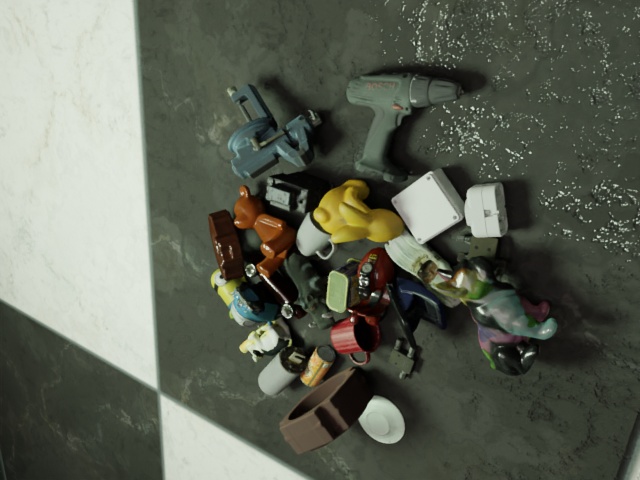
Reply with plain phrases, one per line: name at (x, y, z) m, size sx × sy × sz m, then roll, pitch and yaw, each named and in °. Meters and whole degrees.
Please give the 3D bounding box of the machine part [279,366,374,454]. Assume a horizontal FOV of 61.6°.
machine part at (0.017, 0.401, 1.269) m, size 0.201 × 0.201 × 0.087 m, roll -38°, pitch 86°, yaw 37°

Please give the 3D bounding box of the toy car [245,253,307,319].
toy car at (-0.107, 0.115, 1.327) m, size 0.202 × 0.089 × 0.053 m, roll 45°, pitch 122°, yaw 13°

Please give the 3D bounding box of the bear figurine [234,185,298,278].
bear figurine at (-0.149, -0.028, 1.285) m, size 0.196 × 0.132 × 0.120 m, roll 38°, pitch 142°, yaw 12°

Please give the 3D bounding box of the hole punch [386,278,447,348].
hole punch at (0.197, 0.140, 1.107) m, size 0.092 × 0.142 × 0.116 m, roll -28°, pitch 48°, yaw 2°

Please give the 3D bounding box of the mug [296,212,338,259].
mug at (-0.003, -0.004, 1.221) m, size 0.109 × 0.081 × 0.107 m, roll 55°, pitch 137°, yaw 17°

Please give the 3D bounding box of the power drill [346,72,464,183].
power drill at (0.149, -0.218, 1.036) m, size 0.232 × 0.086 × 0.207 m, roll 22°, pitch 121°, yaw 30°

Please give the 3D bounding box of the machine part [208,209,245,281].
machine part at (-0.238, 0.014, 1.349) m, size 0.179 × 0.056 × 0.179 m, roll 166°, pitch 90°, yaw -75°

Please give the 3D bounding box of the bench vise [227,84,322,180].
bench vise at (-0.120, -0.253, 1.173) m, size 0.224 × 0.129 × 0.240 m, roll -35°, pitch 75°, yaw 15°

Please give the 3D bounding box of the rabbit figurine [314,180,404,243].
rabbit figurine at (0.084, -0.048, 1.091) m, size 0.173 × 0.162 × 0.121 m, roll 24°, pitch 108°, yaw 31°

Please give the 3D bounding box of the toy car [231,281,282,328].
toy car at (-0.164, 0.168, 1.330) m, size 0.103 × 0.161 × 0.109 m, roll -48°, pitch 66°, yaw 14°

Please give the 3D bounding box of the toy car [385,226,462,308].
toy car at (0.217, 0.051, 1.096) m, size 0.202 × 0.056 × 0.073 m, roll 43°, pitch 126°, yaw 15°

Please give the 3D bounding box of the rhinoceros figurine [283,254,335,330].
rhinoceros figurine at (-0.016, 0.116, 1.251) m, size 0.073 × 0.112 × 0.190 m, roll -35°, pitch 77°, yaw 36°

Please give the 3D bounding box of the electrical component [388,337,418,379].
electrical component at (0.186, 0.270, 1.217) m, size 0.063 × 0.021 × 0.093 m, roll 27°, pitch 121°, yaw 26°

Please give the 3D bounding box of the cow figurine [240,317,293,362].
cow figurine at (-0.140, 0.274, 1.425) m, size 0.098 × 0.068 × 0.167 m, roll 51°, pitch 129°, yaw 2°

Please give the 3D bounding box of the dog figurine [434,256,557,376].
dog figurine at (0.305, 0.133, 0.996) m, size 0.219 × 0.108 × 0.191 m, roll 25°, pitch 117°, yaw 7°

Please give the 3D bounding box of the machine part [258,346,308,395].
machine part at (-0.099, 0.338, 1.388) m, size 0.079 × 0.079 × 0.243 m, roll 49°, pitch 141°, yaw 11°

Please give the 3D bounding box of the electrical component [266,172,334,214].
electrical component at (-0.051, -0.106, 1.182) m, size 0.115 × 0.134 × 0.058 m, roll 19°, pitch 114°, yaw 28°

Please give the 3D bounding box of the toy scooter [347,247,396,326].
toy scooter at (0.105, 0.111, 1.147) m, size 0.075 × 0.135 × 0.183 m, roll 15°, pitch 113°, yaw 32°

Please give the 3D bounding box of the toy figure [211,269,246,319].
toy figure at (-0.222, 0.151, 1.429) m, size 0.180 × 0.082 × 0.089 m, roll 52°, pitch 130°, yaw 5°

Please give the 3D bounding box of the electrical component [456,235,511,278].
electrical component at (0.313, 0.032, 1.033) m, size 0.102 × 0.045 × 0.078 m, roll 3°, pitch 80°, yaw 32°
